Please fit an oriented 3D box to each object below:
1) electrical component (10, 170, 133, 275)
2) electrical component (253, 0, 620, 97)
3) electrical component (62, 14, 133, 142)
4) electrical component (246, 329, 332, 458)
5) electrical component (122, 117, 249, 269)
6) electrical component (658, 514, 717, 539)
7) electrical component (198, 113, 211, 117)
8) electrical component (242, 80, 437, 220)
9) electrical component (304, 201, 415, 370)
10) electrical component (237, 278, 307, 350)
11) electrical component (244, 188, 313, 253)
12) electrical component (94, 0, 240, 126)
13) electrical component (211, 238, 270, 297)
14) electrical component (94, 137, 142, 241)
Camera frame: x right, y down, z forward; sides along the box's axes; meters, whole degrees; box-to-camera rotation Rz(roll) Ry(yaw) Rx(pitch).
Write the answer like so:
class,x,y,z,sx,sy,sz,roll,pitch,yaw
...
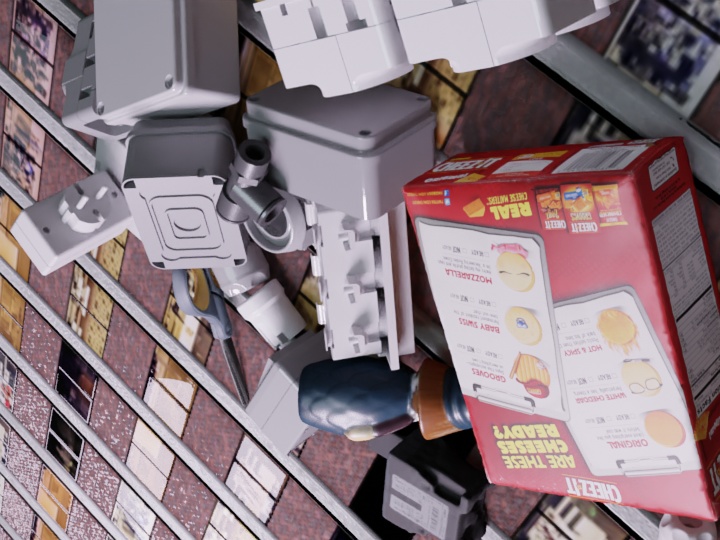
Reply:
class,x,y,z,sx,sy,sz,roll,pitch,yaw
electrical component,-0.221,-0.046,0.852,0.047,0.083,0.076,54,140,1
electrical component,0.048,-0.147,0.589,0.186,0.105,0.060,-1,113,45
electrical component,-0.194,-0.151,0.834,0.056,0.050,0.089,-8,72,47
electrical component,-0.049,0.100,0.870,0.061,0.062,0.096,46,138,12
electrical component,-0.126,-0.056,0.796,0.078,0.057,0.113,-2,145,3
electrical component,0.208,0.181,0.693,0.035,0.035,0.061,25,132,32
electrical component,-0.138,-0.095,0.829,0.048,0.062,0.048,63,174,11
electrical component,-0.013,-0.086,0.707,0.113,0.078,0.057,22,131,34
electrical component,0.000,0.000,0.750,0.078,0.063,0.121,-111,14,-61
electrical component,-0.070,0.036,0.869,0.046,0.040,0.040,52,139,-3
electrical component,-0.049,-0.047,0.782,0.058,0.057,0.078,34,134,25
electrical component,-0.139,-0.164,0.770,0.109,0.056,0.108,-8,83,46
electrical component,-0.102,-0.013,0.865,0.043,0.043,0.062,-20,98,48
electrical component,-0.176,-0.075,0.894,0.100,0.048,0.099,39,138,18
